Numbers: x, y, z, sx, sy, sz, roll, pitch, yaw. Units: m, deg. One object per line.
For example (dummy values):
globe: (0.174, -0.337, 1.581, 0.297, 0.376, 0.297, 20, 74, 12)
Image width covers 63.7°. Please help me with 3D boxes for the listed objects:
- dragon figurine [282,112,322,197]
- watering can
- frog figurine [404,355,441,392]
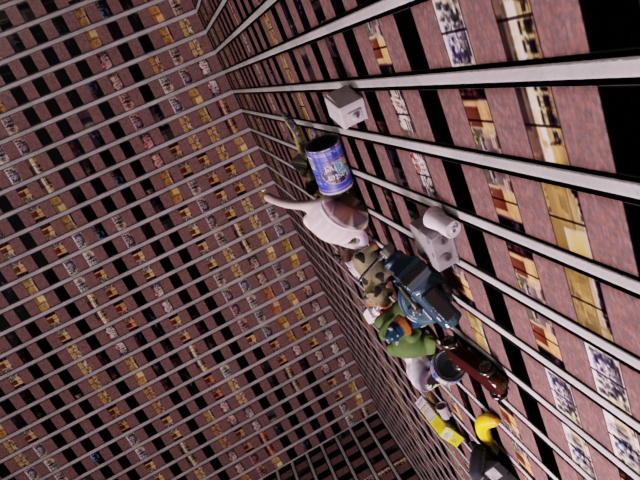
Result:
dragon figurine: (-0.010, -0.217, 1.687, 0.413, 0.122, 0.241, 64, 180, 7)
watering can: (0.005, -0.077, 1.536, 0.346, 0.106, 0.220, 30, 151, -8)
frog figurine: (0.291, 0.363, 1.516, 0.135, 0.123, 0.161, 46, 170, -32)
